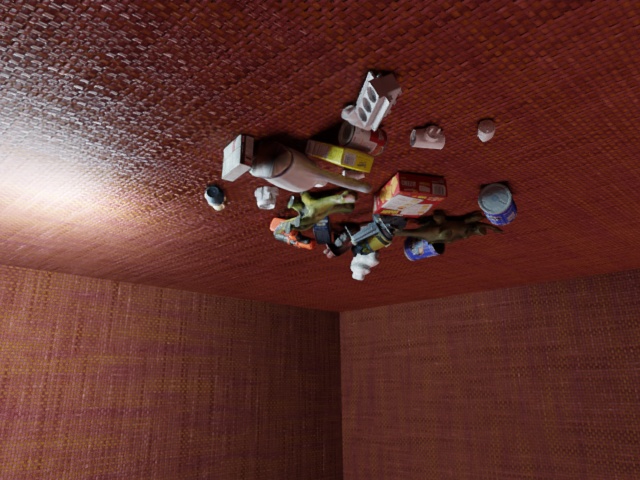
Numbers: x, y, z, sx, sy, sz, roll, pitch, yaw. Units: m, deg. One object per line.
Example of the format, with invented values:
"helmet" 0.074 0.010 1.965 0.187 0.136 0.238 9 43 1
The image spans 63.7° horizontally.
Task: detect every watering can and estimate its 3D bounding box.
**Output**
"watering can" -0.049 -0.183 1.363 0.348 0.104 0.223 11 175 36

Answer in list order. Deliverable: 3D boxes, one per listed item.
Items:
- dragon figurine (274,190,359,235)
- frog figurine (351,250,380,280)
"dragon figurine" 0.005 -0.089 1.768 0.243 0.123 0.405 -2 167 -24
"frog figurine" 0.202 0.101 2.299 0.137 0.162 0.121 -10 161 28
